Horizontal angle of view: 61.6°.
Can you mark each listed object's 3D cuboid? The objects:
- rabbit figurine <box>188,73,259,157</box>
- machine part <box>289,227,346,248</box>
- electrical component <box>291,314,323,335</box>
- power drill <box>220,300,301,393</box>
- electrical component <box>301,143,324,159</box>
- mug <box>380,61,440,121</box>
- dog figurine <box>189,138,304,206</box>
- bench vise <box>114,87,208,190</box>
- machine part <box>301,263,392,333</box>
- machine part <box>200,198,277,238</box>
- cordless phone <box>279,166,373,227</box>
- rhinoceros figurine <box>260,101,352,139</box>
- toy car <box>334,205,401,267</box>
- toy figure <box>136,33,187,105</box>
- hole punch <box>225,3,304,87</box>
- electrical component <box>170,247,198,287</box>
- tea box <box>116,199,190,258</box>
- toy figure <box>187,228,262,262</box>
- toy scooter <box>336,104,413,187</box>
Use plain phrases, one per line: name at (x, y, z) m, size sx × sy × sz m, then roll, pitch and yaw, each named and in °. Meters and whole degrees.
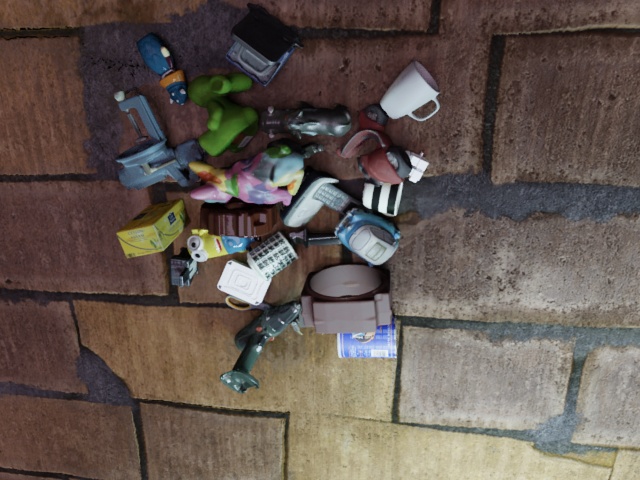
rabbit figurine at (-0.215, -0.282, 1.130) m, size 0.170 × 0.121 × 0.159 m, roll 52°, pitch 130°, yaw 6°
machine part at (-0.003, -0.004, 1.251) m, size 0.139 × 0.084 × 0.039 m, roll 0°, pitch 68°, yaw -2°
electrical component at (-0.023, 0.195, 1.342) m, size 0.102 × 0.045 × 0.078 m, roll 2°, pitch 110°, yaw -4°
power drill at (-0.149, 0.254, 1.292) m, size 0.086 × 0.207 × 0.232 m, roll 37°, pitch 137°, yaw -22°
electrical component at (-0.033, -0.194, 1.174) m, size 0.063 × 0.094 × 0.021 m, roll -29°, pitch 109°, yaw -21°
mug at (0.185, -0.291, 1.099) m, size 0.107 × 0.081 × 0.109 m, roll -34°, pitch 109°, yaw 31°
dog figurine at (-0.157, -0.134, 1.109) m, size 0.219 × 0.108 × 0.191 m, roll -2°, pitch 158°, yaw -19°
bench vise at (-0.364, -0.220, 1.183) m, size 0.224 × 0.129 × 0.240 m, roll -17°, pitch 114°, yaw 12°
machine part at (0.063, 0.126, 1.221) m, size 0.202 × 0.201 × 0.087 m, roll -1°, pitch 110°, yaw 9°
machine part at (-0.181, -0.057, 1.199) m, size 0.179 × 0.179 × 0.056 m, roll 3°, pitch 110°, yaw 7°
cordless phone at (0.015, -0.068, 1.218) m, size 0.184 × 0.089 × 0.146 m, roll 30°, pitch 114°, yaw -21°
rhinoceros figurine at (-0.029, -0.245, 1.127) m, size 0.190 × 0.112 × 0.073 m, roll 2°, pitch 116°, yaw -1°
toy car at (0.116, 0.000, 1.195) m, size 0.161 × 0.103 × 0.109 m, roll 30°, pitch 110°, yaw -34°
toy figure at (-0.328, -0.363, 1.148) m, size 0.058 × 0.064 × 0.154 m, roll -39°, pitch 112°, yaw -18°
hole punch at (-0.119, -0.390, 1.090) m, size 0.142 × 0.116 × 0.092 m, roll 35°, pitch 151°, yaw -1°
electrical component at (-0.334, 0.074, 1.301) m, size 0.048 × 0.119 × 0.074 m, roll 6°, pitch 116°, yaw 5°
tea box at (-0.379, -0.030, 1.236) m, size 0.098 × 0.170 × 0.068 m, roll -11°, pitch 112°, yaw 11°
toy figure at (-0.229, 0.001, 1.277) m, size 0.180 × 0.089 × 0.082 m, roll -16°, pitch 81°, yaw 4°
toy scooter at (0.106, -0.183, 1.136) m, size 0.135 × 0.075 × 0.184 m, roll -30°, pitch 74°, yaw 25°
